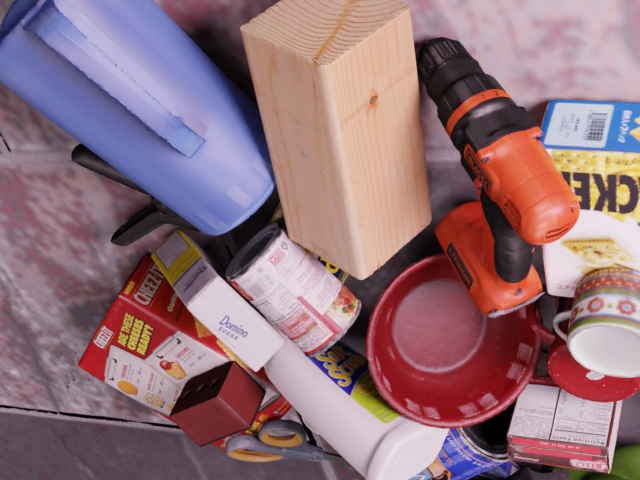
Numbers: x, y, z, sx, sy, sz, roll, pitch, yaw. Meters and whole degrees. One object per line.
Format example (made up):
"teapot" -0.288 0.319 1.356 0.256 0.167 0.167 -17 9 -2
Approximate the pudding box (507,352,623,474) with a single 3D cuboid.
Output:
"pudding box" 0.224 0.154 0.967 0.090 0.113 0.039 5 132 22

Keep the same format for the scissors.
"scissors" -0.004 0.226 1.167 0.201 0.016 0.096 9 143 -26

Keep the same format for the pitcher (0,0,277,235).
"pitcher" -0.139 -0.111 0.847 0.242 0.149 0.145 41 136 -22

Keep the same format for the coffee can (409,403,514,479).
"coffee can" 0.124 0.192 1.064 0.102 0.102 0.141 36 137 -13

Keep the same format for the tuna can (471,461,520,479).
"tuna can" 0.179 0.266 1.167 0.086 0.033 0.086 14 138 12

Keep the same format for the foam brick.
"foam brick" -0.103 0.165 1.076 0.078 0.053 0.051 -27 116 37

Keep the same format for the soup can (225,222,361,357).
"soup can" -0.023 0.043 0.918 0.102 0.068 0.069 45 135 -15

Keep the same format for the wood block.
"wood block" 0.019 -0.083 0.816 0.090 0.090 0.206 30 146 35

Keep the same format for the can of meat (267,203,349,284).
"can of meat" -0.006 0.001 0.963 0.084 0.057 0.102 29 138 -1

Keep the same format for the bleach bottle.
"bleach bottle" -0.001 0.131 1.020 0.251 0.102 0.068 36 120 31

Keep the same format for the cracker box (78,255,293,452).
"cracker box" -0.134 0.129 1.148 0.213 0.072 0.164 32 137 -7

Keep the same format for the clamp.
"clamp" -0.148 -0.049 0.992 0.172 0.039 0.120 -8 135 24

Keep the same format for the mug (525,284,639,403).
"mug" 0.229 0.078 0.909 0.117 0.081 0.093 27 139 -3

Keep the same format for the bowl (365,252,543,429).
"bowl" 0.114 0.083 0.954 0.162 0.162 0.055 37 -178 -14

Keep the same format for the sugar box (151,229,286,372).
"sugar box" -0.099 0.053 0.992 0.093 0.048 0.176 46 179 -22

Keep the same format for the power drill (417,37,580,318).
"power drill" 0.124 -0.040 0.810 0.057 0.184 0.187 -22 149 -7
